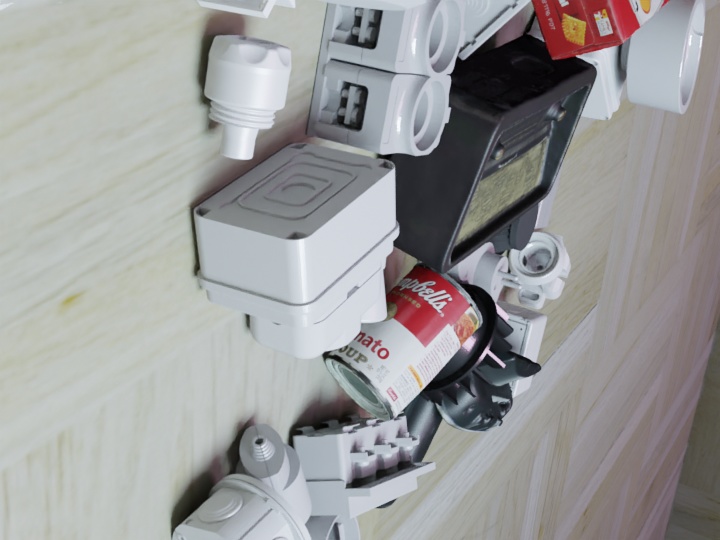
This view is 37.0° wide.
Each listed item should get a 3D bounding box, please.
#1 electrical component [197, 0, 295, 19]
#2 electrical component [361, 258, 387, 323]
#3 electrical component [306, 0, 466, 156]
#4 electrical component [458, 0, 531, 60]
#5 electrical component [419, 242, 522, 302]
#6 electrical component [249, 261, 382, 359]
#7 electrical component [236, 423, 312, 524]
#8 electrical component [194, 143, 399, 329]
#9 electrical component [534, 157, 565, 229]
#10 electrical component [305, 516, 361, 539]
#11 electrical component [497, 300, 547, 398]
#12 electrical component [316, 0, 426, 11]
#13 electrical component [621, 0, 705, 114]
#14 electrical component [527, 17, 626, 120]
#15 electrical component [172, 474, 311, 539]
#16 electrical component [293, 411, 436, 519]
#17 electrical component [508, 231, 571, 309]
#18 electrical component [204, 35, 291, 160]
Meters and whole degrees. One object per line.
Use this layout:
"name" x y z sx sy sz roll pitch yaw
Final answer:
"electrical component" -0.052 -0.170 0.533 0.081 0.042 0.064 -66 151 -15
"electrical component" 0.000 0.000 0.753 0.044 0.044 0.065 -18 116 -61
"electrical component" 0.026 -0.153 0.681 0.089 0.062 0.150 -18 122 -61
"electrical component" 0.100 -0.209 0.766 0.100 0.048 0.099 -36 -169 50
"electrical component" 0.104 0.001 0.929 0.052 0.074 0.138 -65 154 -16
"electrical component" -0.027 0.012 0.687 0.095 0.054 0.059 -42 141 -48
"electrical component" -0.060 0.137 0.715 0.043 0.043 0.081 -54 149 -35
"electrical component" -0.034 -0.022 0.622 0.113 0.078 0.057 -42 139 -48
"electrical component" 0.169 -0.086 1.037 0.076 0.047 0.083 -9 114 -62
"electrical component" -0.039 0.225 0.819 0.099 0.064 0.099 3 90 -70
"electrical component" 0.143 0.083 1.077 0.061 0.062 0.096 -12 116 -62
"electrical component" 0.000 -0.174 0.594 0.080 0.080 0.051 -10 109 -63
"electrical component" 0.272 -0.199 0.977 0.108 0.060 0.108 11 90 -67
"electrical component" 0.202 -0.194 1.000 0.057 0.078 0.113 -68 155 -16
"electrical component" -0.073 0.172 0.670 0.051 0.080 0.080 -39 139 -42
"electrical component" -0.003 0.144 0.809 0.121 0.079 0.063 1 83 -64
"electrical component" 0.185 -0.006 1.112 0.078 0.058 0.057 -67 158 -13
"electrical component" -0.061 -0.090 0.565 0.043 0.043 0.062 -21 125 -60
